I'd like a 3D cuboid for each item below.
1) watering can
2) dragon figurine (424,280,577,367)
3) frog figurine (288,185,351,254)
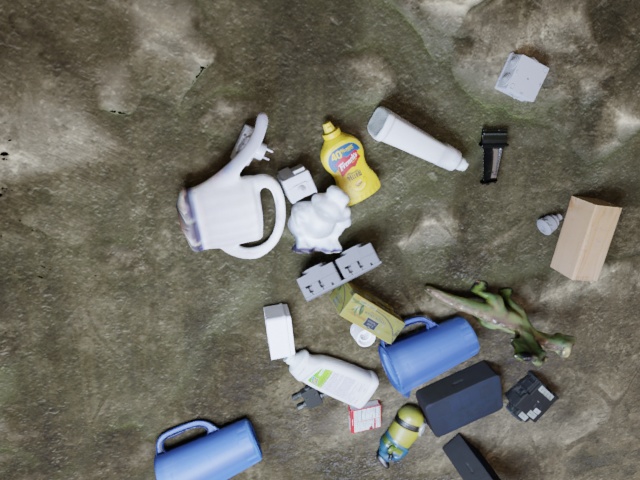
[{"bbox_3d":[-0.186,-0.093,1.066,0.225,0.106,0.339,-12,127,-12],"label":"watering can"},{"bbox_3d":[0.473,0.220,1.303,0.409,0.247,0.120,12,111,-21],"label":"dragon figurine"},{"bbox_3d":[0.003,-0.057,1.130,0.137,0.125,0.156,12,118,-1],"label":"frog figurine"}]
